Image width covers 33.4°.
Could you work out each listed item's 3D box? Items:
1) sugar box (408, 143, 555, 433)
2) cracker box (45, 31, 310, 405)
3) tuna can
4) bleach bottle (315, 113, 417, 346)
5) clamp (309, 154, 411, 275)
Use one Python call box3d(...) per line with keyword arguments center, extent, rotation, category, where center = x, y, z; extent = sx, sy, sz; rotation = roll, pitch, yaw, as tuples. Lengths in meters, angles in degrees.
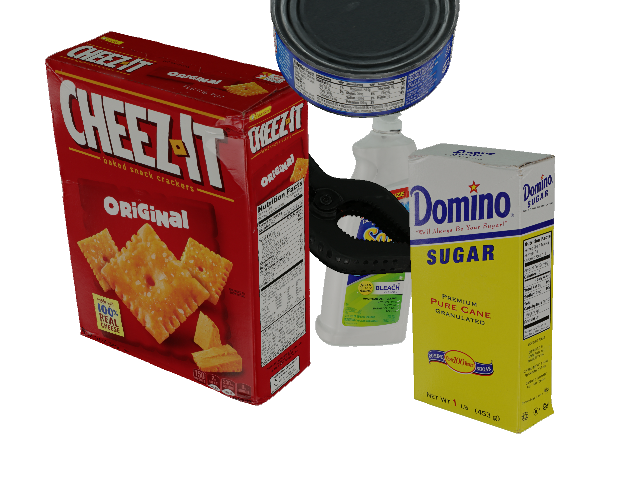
box3d(center=(0.104, 0.029, 0.700), extent=(0.048, 0.176, 0.094), rotation=(-19, 21, -41), category="sugar box")
box3d(center=(-0.092, -0.013, 0.703), extent=(0.164, 0.214, 0.072), rotation=(18, 35, 29), category="cracker box")
box3d(center=(0.020, -0.099, 0.495), extent=(0.086, 0.086, 0.034), rotation=(0, -30, 1), category="tuna can")
box3d(center=(0.054, -0.014, 1.145), extent=(0.102, 0.251, 0.068), rotation=(0, 18, -13), category="bleach bottle")
box3d(center=(-0.007, -0.019, 0.918), extent=(0.210, 0.164, 0.036), rotation=(29, -34, 11), category="clamp")
